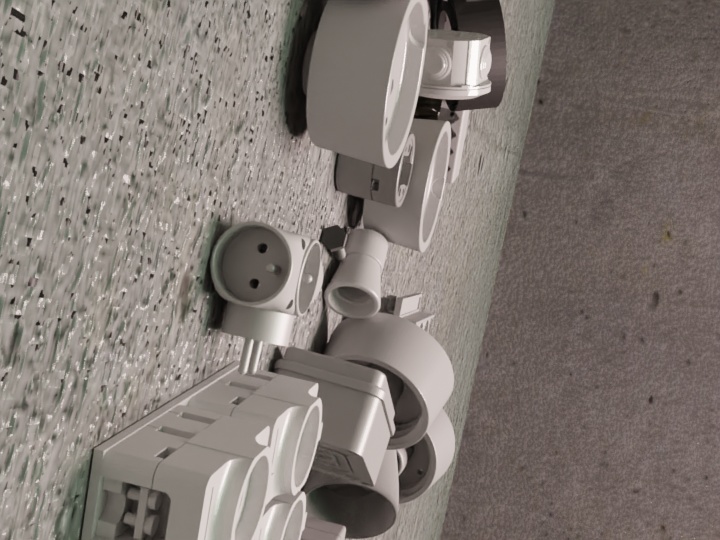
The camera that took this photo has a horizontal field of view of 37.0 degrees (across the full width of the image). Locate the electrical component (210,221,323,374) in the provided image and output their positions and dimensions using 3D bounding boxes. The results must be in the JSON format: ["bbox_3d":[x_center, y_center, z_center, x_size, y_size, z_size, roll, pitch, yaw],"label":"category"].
[{"bbox_3d":[-0.052,0.018,0.579,0.077,0.044,0.079,27,75,-79],"label":"electrical component"}]

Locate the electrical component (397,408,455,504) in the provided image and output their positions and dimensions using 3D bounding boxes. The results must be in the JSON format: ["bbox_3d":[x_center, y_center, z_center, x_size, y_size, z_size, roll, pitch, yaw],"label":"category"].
[{"bbox_3d":[0.030,0.169,1.020,0.060,0.108,0.108,-35,136,-66],"label":"electrical component"}]

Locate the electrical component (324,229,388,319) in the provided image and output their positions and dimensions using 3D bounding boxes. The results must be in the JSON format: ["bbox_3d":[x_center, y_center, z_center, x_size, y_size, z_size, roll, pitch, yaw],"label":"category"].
[{"bbox_3d":[0.000,0.000,0.843,0.044,0.044,0.065,89,12,-50],"label":"electrical component"}]

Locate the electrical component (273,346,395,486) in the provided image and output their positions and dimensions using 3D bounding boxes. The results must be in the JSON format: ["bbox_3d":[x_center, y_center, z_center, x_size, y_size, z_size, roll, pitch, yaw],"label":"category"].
[{"bbox_3d":[-0.020,0.103,0.750,0.113,0.078,0.057,76,30,-66],"label":"electrical component"}]

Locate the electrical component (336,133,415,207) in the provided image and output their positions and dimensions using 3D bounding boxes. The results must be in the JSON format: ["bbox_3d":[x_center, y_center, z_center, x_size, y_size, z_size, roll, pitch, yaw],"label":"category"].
[{"bbox_3d":[0.011,-0.078,0.794,0.055,0.047,0.055,12,90,-79],"label":"electrical component"}]

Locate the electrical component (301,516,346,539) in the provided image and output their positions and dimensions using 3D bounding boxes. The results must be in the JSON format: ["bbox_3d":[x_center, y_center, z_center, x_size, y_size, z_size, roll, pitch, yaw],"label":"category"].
[{"bbox_3d":[-0.047,0.240,0.843,0.077,0.047,0.065,-41,142,-72],"label":"electrical component"}]

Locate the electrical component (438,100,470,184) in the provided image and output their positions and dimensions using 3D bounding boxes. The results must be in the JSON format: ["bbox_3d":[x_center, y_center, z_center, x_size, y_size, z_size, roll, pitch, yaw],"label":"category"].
[{"bbox_3d":[0.086,-0.141,1.115,0.075,0.047,0.083,-52,152,-67],"label":"electrical component"}]

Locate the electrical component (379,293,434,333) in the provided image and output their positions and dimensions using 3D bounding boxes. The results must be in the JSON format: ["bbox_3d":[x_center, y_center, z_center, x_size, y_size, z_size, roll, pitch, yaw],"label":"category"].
[{"bbox_3d":[0.025,0.059,0.975,0.121,0.063,0.078,-4,106,-79],"label":"electrical component"}]

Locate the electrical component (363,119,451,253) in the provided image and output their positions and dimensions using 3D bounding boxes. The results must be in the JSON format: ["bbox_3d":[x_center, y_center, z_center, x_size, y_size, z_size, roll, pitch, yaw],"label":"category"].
[{"bbox_3d":[0.033,-0.073,0.875,0.108,0.060,0.108,12,90,-79],"label":"electrical component"}]

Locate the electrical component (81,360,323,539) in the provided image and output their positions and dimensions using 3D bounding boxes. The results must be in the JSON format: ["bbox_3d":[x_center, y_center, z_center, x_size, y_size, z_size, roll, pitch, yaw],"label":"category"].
[{"bbox_3d":[-0.072,0.121,0.544,0.186,0.060,0.105,-29,130,-76],"label":"electrical component"}]

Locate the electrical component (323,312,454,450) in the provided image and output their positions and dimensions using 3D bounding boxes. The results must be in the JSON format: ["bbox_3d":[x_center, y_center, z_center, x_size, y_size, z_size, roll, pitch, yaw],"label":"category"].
[{"bbox_3d":[0.014,0.094,0.849,0.060,0.108,0.108,-57,157,-47],"label":"electrical component"}]

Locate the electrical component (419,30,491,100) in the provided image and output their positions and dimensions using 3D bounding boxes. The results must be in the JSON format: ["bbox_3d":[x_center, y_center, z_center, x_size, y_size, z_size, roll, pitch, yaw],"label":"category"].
[{"bbox_3d":[0.075,-0.178,0.932,0.080,0.080,0.051,-52,147,-67],"label":"electrical component"}]

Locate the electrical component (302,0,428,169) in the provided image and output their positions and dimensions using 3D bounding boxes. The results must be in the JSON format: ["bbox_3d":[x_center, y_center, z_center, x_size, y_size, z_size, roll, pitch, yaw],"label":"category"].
[{"bbox_3d":[-0.001,-0.120,0.649,0.108,0.060,0.108,12,90,-80],"label":"electrical component"}]
